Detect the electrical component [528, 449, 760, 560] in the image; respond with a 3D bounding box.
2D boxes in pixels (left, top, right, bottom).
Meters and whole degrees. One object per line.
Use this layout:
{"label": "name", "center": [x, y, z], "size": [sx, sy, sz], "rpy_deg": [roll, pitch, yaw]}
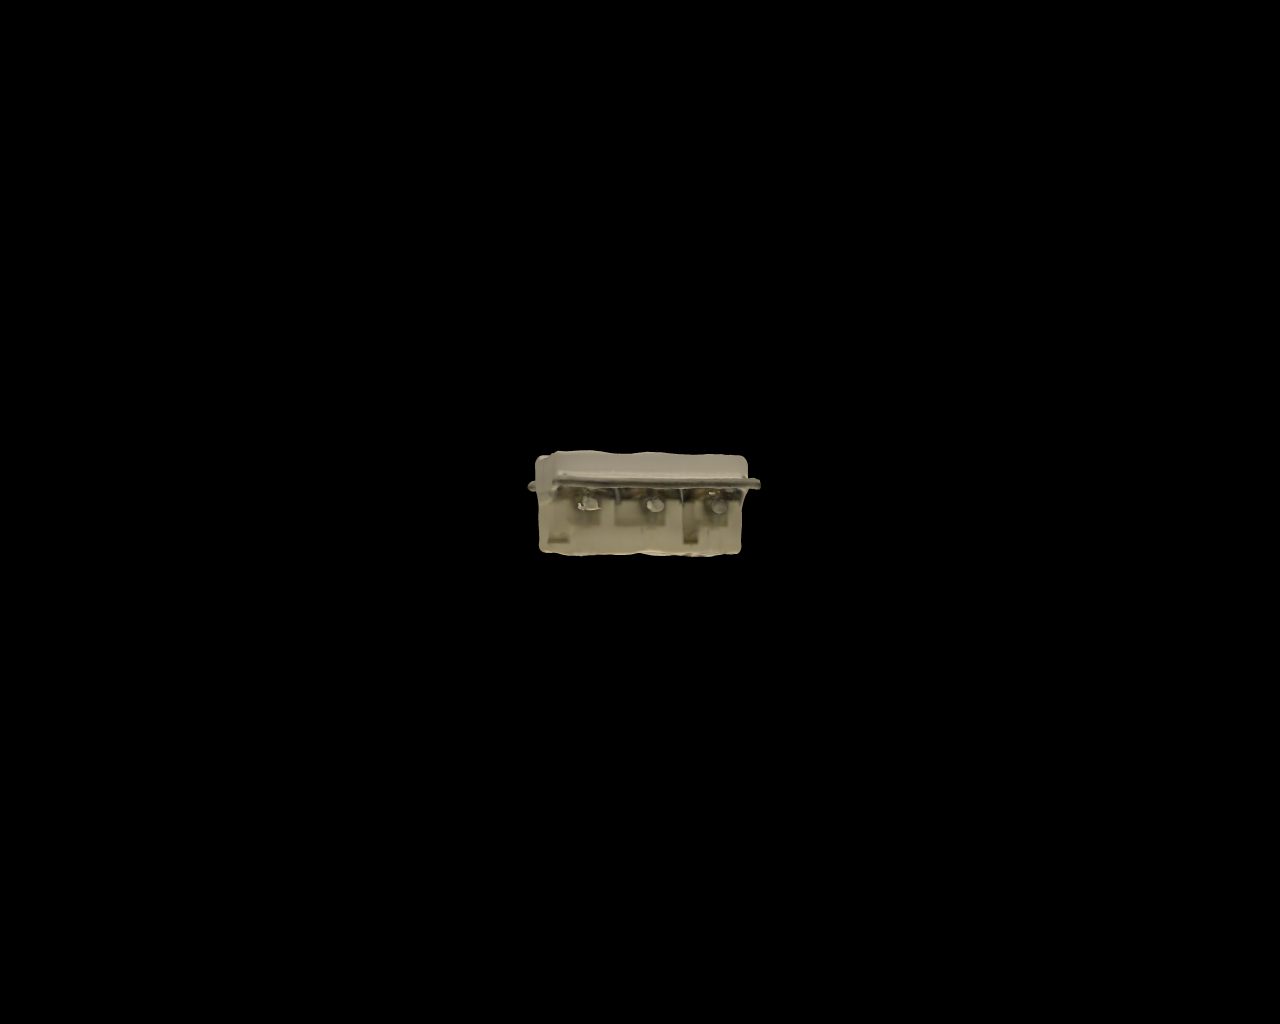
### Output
{"label": "electrical component", "center": [0.001, -0.003, 0.650], "size": [0.121, 0.063, 0.078], "rpy_deg": [1, -4, -20]}
